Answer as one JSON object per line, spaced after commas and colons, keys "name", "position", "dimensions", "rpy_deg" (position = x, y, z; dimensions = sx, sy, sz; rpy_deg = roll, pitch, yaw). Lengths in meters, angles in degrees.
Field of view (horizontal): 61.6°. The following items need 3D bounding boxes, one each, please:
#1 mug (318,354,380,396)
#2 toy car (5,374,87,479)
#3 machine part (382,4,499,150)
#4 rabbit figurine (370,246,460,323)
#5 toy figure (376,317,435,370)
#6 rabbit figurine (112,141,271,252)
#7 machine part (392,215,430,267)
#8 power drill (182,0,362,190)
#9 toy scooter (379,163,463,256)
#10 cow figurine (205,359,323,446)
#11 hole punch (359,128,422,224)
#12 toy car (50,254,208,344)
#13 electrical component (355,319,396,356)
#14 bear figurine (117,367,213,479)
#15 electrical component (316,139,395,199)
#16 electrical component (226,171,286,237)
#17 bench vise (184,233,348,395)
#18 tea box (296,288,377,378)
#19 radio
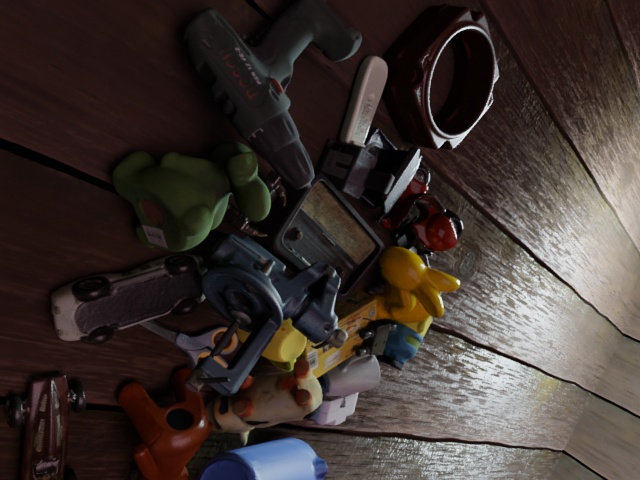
{"name": "mug", "position": [0.053, 0.247, 1.007], "dimensions": [0.107, 0.081, 0.109], "rpy_deg": [-11, 148, -30]}
{"name": "toy car", "position": [-0.346, 0.264, 0.674], "dimensions": [0.089, 0.053, 0.202], "rpy_deg": [1, 110, -40]}
{"name": "machine part", "position": [0.207, -0.268, 0.904], "dimensions": [0.201, 0.087, 0.200], "rpy_deg": [-50, 135, -15]}
{"name": "rabbit figurine", "position": [0.156, 0.081, 0.955], "dimensions": [0.122, 0.163, 0.173], "rpy_deg": [-51, 144, -23]}
{"name": "toy figure", "position": [0.182, 0.177, 1.104], "dimensions": [0.180, 0.082, 0.089], "rpy_deg": [-63, 156, -10]}
{"name": "rabbit figurine", "position": [-0.135, -0.074, 0.652], "dimensions": [0.170, 0.159, 0.121], "rpy_deg": [-45, 126, -39]}
{"name": "machine part", "position": [0.188, 0.025, 1.060], "dimensions": [0.084, 0.039, 0.138], "rpy_deg": [-41, 125, -28]}
{"name": "power drill", "position": [-0.040, -0.203, 0.665], "dimensions": [0.232, 0.086, 0.207], "rpy_deg": [47, 69, -12]}
{"name": "toy scooter", "position": [0.176, -0.036, 0.978], "dimensions": [0.135, 0.075, 0.183], "rpy_deg": [-42, 109, -23]}
{"name": "cow figurine", "position": [-0.091, 0.257, 0.843], "dimensions": [0.195, 0.085, 0.127], "rpy_deg": [-15, 141, 8]}
{"name": "hole punch", "position": [0.103, -0.111, 0.897], "dimensions": [0.142, 0.092, 0.115], "rpy_deg": [-60, 164, -7]}
{"name": "toy car", "position": [-0.233, 0.071, 0.683], "dimensions": [0.202, 0.056, 0.073], "rpy_deg": [-16, 114, -39]}
{"name": "electrical component", "position": [0.102, 0.177, 0.972], "dimensions": [0.094, 0.021, 0.063], "rpy_deg": [-8, 116, -45]}
{"name": "bear figurine", "position": [-0.228, 0.303, 0.778], "dimensions": [0.120, 0.132, 0.195], "rpy_deg": [-9, 134, -39]}
{"name": "electrical component", "position": [0.051, -0.102, 0.815], "dimensions": [0.047, 0.119, 0.074], "rpy_deg": [20, 98, -47]}
{"name": "electrical component", "position": [-0.094, -0.052, 0.742], "dimensions": [0.102, 0.078, 0.045], "rpy_deg": [-61, 165, -9]}
{"name": "bench vise", "position": [-0.078, 0.109, 0.696], "dimensions": [0.223, 0.129, 0.240], "rpy_deg": [46, 48, -13]}
{"name": "tea box", "position": [0.020, 0.163, 0.952], "dimensions": [0.169, 0.068, 0.098], "rpy_deg": [-24, 126, -35]}
{"name": "radio", "position": [-0.002, -0.003, 0.847], "dimensions": [0.131, 0.073, 0.229], "rpy_deg": [-55, 135, -8]}
